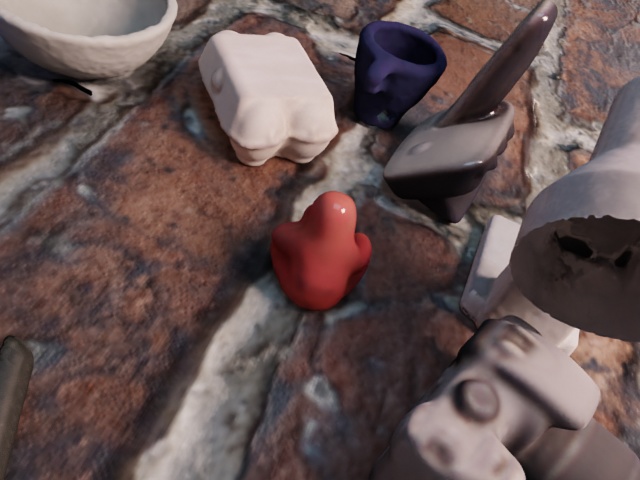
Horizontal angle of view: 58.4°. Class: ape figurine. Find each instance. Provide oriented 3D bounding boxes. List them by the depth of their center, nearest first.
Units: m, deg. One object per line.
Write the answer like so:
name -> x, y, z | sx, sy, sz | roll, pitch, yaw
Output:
ape figurine -> 0.004, 0.002, 0.420 | 0.078, 0.092, 0.076 | 21, 46, -2

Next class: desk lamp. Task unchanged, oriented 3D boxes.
desk lamp -> 0.188, -0.002, 0.411 | 0.118, 0.213, 0.203 | 27, 46, 4

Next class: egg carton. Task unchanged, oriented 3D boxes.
egg carton -> -0.052, -0.137, 0.539 | 0.107, 0.069, 0.150 | -8, 53, -27

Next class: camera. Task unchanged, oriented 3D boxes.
camera -> 0.127, 0.127, 0.349 | 0.136, 0.101, 0.143 | 40, 48, 16

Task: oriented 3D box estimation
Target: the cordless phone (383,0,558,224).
cordless phone -> 0.141, -0.121, 0.519 | 0.094, 0.185, 0.148 | 29, 46, 6

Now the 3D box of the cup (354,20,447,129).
cup -> 0.066, -0.156, 0.584 | 0.091, 0.095, 0.118 | 32, 46, 9

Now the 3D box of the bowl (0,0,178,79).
bowl -> -0.218, -0.199, 0.526 | 0.168, 0.074, 0.167 | 11, 47, -12
